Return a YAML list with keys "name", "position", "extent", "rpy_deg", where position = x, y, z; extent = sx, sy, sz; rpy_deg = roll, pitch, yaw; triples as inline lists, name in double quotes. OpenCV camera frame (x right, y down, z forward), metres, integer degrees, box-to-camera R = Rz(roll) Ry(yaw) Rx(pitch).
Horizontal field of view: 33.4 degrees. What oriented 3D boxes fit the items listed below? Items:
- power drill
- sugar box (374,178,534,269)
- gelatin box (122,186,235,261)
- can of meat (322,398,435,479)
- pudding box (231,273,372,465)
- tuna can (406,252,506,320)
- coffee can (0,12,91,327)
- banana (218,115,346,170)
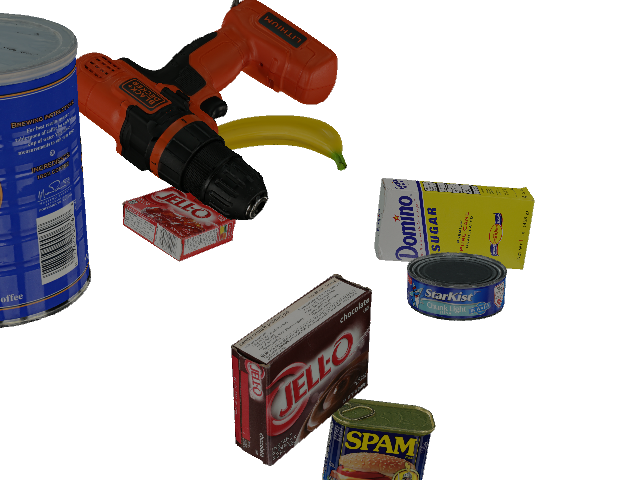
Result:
- name: "power drill"
  position: [-0.071, -0.106, 0.810]
  extent: [0.184, 0.057, 0.187]
  rpy_deg: [38, 46, 17]
- name: "sugar box"
  position: [0.155, -0.019, 1.256]
  extent: [0.176, 0.093, 0.048]
  rpy_deg: [2, 23, -4]
- name: "gelatin box"
  position: [-0.141, -0.020, 1.059]
  extent: [0.089, 0.030, 0.073]
  rpy_deg: [30, 35, 32]
- name: "can of meat"
  position: [0.055, 0.208, 1.049]
  extent: [0.102, 0.084, 0.057]
  rpy_deg: [7, 16, -4]
- name: "pudding box"
  position: [-0.012, 0.088, 0.741]
  extent: [0.039, 0.090, 0.113]
  rpy_deg: [25, 41, 30]
- name: "tuna can"
  position: [0.117, 0.039, 0.925]
  extent: [0.086, 0.034, 0.086]
  rpy_deg: [0, 18, 0]
- name: "coffee can"
  position: [-0.178, -0.039, 0.569]
  extent: [0.103, 0.140, 0.103]
  rpy_deg: [2, 28, -1]
- name: "banana"
  position: [-0.055, -0.127, 1.307]
  extent: [0.198, 0.037, 0.069]
  rpy_deg: [7, 39, 17]
